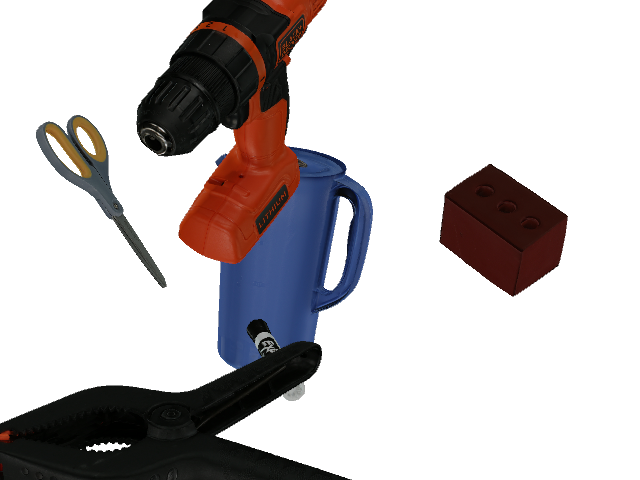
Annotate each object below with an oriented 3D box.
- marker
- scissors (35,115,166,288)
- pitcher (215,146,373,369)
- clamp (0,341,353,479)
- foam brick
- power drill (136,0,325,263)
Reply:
[{"bbox_3d":[-0.038,0.095,0.876,0.020,0.020,0.121,0,20,-19],"label":"marker"},{"bbox_3d":[-0.212,-0.049,1.093,0.016,0.201,0.096,-27,26,27],"label":"scissors"},{"bbox_3d":[-0.041,0.024,1.177,0.144,0.243,0.149,0,19,-21],"label":"pitcher"},{"bbox_3d":[-0.077,0.104,0.583,0.210,0.036,0.164,0,24,-7],"label":"clamp"},{"bbox_3d":[0.134,-0.008,0.787,0.052,0.051,0.078,-32,54,-29],"label":"foam brick"},{"bbox_3d":[-0.055,-0.071,0.687,0.057,0.184,0.188,27,-37,13],"label":"power drill"}]
